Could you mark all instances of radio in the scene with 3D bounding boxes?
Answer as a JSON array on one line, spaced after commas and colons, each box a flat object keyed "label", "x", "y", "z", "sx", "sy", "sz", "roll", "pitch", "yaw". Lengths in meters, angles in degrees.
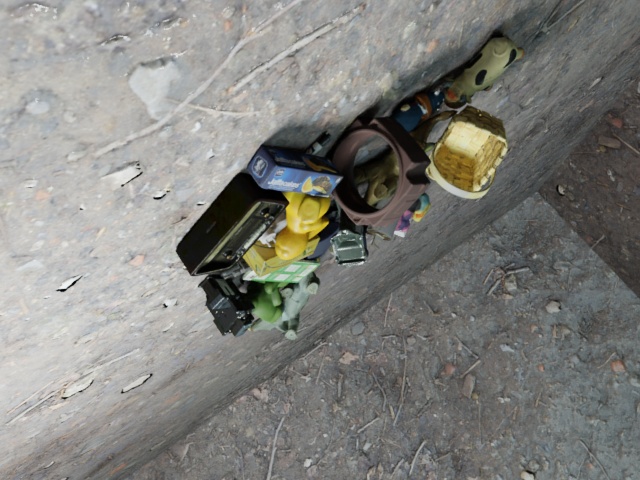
[{"label": "radio", "x": -0.174, "y": -0.027, "z": 1.084, "sx": 0.229, "sy": 0.073, "sz": 0.131, "roll": -44, "pitch": 161, "yaw": 23}]

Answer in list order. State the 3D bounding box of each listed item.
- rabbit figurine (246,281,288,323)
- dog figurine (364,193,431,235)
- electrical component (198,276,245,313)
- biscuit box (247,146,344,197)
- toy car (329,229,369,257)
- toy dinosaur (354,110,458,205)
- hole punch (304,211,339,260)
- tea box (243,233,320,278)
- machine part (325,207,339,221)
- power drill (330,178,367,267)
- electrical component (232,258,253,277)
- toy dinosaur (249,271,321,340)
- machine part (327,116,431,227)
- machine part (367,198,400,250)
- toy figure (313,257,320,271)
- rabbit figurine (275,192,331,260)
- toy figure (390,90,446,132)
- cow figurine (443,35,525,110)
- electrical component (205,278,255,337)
[{"label": "rabbit figurine", "x": -0.149, "y": 0.130, "z": 1.532, "sx": 0.170, "sy": 0.121, "sz": 0.159, "roll": -54, "pitch": 157, "yaw": -7}, {"label": "dog figurine", "x": 0.228, "y": -0.090, "z": 1.663, "sx": 0.191, "sy": 0.108, "sz": 0.219, "roll": -45, "pitch": 159, "yaw": 26}, {"label": "electrical component", "x": -0.237, "y": 0.142, "z": 1.323, "sx": 0.048, "sy": 0.119, "sz": 0.075, "roll": -44, "pitch": 164, "yaw": 18}, {"label": "biscuit box", "x": -0.045, "y": -0.131, "z": 1.045, "sx": 0.202, "sy": 0.063, "sz": 0.059, "roll": 0, "pitch": 137, "yaw": -50}, {"label": "toy car", "x": 0.077, "y": 0.014, "z": 1.579, "sx": 0.103, "sy": 0.109, "sz": 0.162, "roll": -8, "pitch": -176, "yaw": -11}, {"label": "toy dinosaur", "x": 0.180, "y": -0.167, "z": 1.377, "sx": 0.471, "sy": 0.105, "sz": 0.198, "roll": -43, "pitch": 166, "yaw": 34}, {"label": "hole punch", "x": -0.003, "y": -0.004, "z": 1.404, "sx": 0.116, "sy": 0.092, "sz": 0.142, "roll": -10, "pitch": 149, "yaw": -21}, {"label": "tea box", "x": -0.097, "y": 0.009, "z": 1.281, "sx": 0.169, "sy": 0.098, "sz": 0.068, "roll": -26, "pitch": 154, "yaw": -36}, {"label": "machine part", "x": 0.029, "y": -0.046, "z": 1.497, "sx": 0.084, "sy": 0.039, "sz": 0.138, "roll": -33, "pitch": 161, "yaw": -26}, {"label": "power drill", "x": 0.076, "y": -0.034, "z": 1.305, "sx": 0.086, "sy": 0.207, "sz": 0.231, "roll": -3, "pitch": 134, "yaw": 14}, {"label": "electrical component", "x": -0.178, "y": 0.047, "z": 1.285, "sx": 0.094, "sy": 0.063, "sz": 0.021, "roll": -29, "pitch": 160, "yaw": -29}, {"label": "toy dinosaur", "x": -0.078, "y": 0.165, "z": 1.700, "sx": 0.404, "sy": 0.131, "sz": 0.192, "roll": -57, "pitch": -165, "yaw": 21}, {"label": "machine part", "x": 0.116, "y": -0.143, "z": 1.139, "sx": 0.087, "sy": 0.201, "sz": 0.201, "roll": -10, "pitch": 148, "yaw": -49}, {"label": "machine part", "x": 0.198, "y": -0.088, "z": 1.531, "sx": 0.079, "sy": 0.079, "sz": 0.243, "roll": 63, "pitch": 50, "yaw": -72}, {"label": "toy figure", "x": -0.070, "y": 0.054, "z": 1.471, "sx": 0.082, "sy": 0.089, "sz": 0.180, "roll": -36, "pitch": 167, "yaw": 23}, {"label": "rabbit figurine", "x": -0.050, "y": -0.042, "z": 1.179, "sx": 0.162, "sy": 0.122, "sz": 0.173, "roll": -29, "pitch": 140, "yaw": -69}, {"label": "toy figure", "x": 0.215, "y": -0.289, "z": 1.203, "sx": 0.154, "sy": 0.058, "sz": 0.064, "roll": -38, "pitch": 170, "yaw": -15}, {"label": "cow figurine", "x": 0.361, "y": -0.375, "z": 1.222, "sx": 0.195, "sy": 0.085, "sz": 0.127, "roll": -45, "pitch": 167, "yaw": 32}, {"label": "electrical component", "x": -0.234, "y": 0.185, "z": 1.415, "sx": 0.058, "sy": 0.134, "sz": 0.115, "roll": -18, "pitch": 152, "yaw": -48}]
